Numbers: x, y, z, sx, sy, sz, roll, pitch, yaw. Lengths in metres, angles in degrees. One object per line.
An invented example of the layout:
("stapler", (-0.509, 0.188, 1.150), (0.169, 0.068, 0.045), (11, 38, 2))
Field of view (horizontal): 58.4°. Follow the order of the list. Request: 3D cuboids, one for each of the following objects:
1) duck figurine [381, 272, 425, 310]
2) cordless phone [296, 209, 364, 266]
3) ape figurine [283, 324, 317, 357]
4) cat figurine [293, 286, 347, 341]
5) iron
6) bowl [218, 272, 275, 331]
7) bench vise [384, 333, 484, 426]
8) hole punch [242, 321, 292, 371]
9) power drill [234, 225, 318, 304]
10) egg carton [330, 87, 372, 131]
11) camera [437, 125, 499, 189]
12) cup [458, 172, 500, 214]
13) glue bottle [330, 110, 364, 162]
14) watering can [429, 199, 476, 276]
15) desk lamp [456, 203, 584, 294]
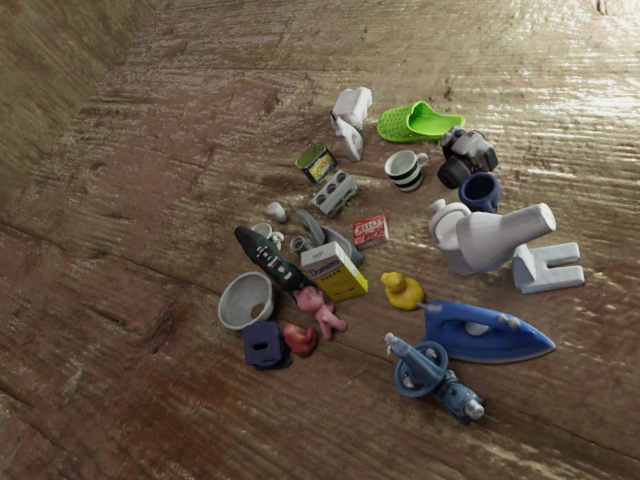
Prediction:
("duck figurine", (0.182, 0.108, 1.296), (0.104, 0.086, 0.077), (29, 77, 43))
("cordless phone", (0.013, 0.005, 1.411), (0.147, 0.186, 0.094), (31, 78, 43))
("ape figurine", (-0.054, 0.229, 1.356), (0.077, 0.092, 0.076), (-4, 56, 31))
("cat figurine", (-0.008, 0.161, 1.358), (0.067, 0.118, 0.127), (-39, 46, 2))
("iron", (0.317, 0.167, 1.126), (0.257, 0.142, 0.119), (2, 60, 34))
("bowl", (-0.178, 0.171, 1.492), (0.167, 0.075, 0.167), (-17, 51, 22))
("bench vise", (0.215, 0.247, 1.079), (0.206, 0.220, 0.121), (11, 65, 38))
("hole punch", (-0.131, 0.258, 1.387), (0.108, 0.091, 0.101), (-14, 52, 24))
("power drill", (-0.102, 0.070, 1.423), (0.076, 0.209, 0.228), (-48, 46, -6))
("egg carton", (0.094, -0.395, 1.730), (0.107, 0.070, 0.150), (2, 60, 34))
("camera", (0.341, -0.204, 1.409), (0.137, 0.101, 0.142), (-45, 46, -3))
("cup", (0.376, -0.084, 1.303), (0.091, 0.095, 0.117), (-27, 48, 14))
("glue bottle", (0.070, -0.300, 1.604), (0.037, 0.174, 0.078), (-7, 55, 29))
("watering can", (0.290, -0.016, 1.240), (0.101, 0.195, 0.172), (-48, 46, -6))
("desk lamp", (0.395, 0.012, 1.137), (0.202, 0.214, 0.118), (-13, 52, 25))
